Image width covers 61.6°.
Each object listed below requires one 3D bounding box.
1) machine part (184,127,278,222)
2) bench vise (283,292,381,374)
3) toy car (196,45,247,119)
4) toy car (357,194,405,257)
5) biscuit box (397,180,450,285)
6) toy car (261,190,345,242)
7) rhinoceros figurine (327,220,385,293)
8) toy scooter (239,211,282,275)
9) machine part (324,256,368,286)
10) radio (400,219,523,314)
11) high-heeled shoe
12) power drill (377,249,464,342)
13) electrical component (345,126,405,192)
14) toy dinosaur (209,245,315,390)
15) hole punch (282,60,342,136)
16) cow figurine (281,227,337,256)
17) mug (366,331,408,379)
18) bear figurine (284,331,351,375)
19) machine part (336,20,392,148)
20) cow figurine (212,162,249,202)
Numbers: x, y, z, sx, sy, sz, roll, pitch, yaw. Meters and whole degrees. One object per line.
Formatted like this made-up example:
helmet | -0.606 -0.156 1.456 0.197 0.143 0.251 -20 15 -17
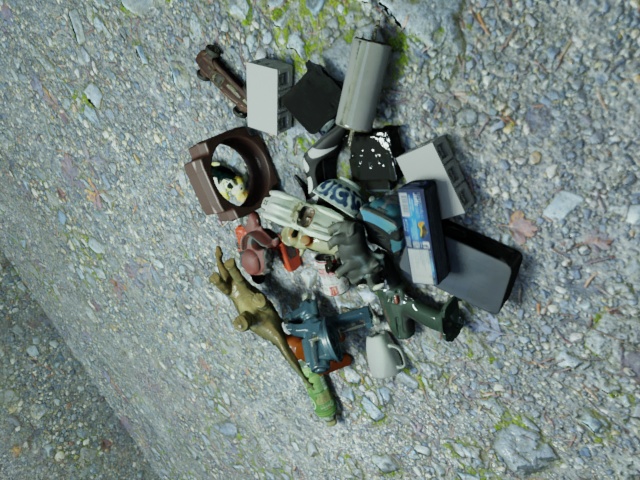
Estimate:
machine part | -0.214 -0.159 1.308 0.087 0.201 0.200 -8 110 44
bench vise | 0.035 0.219 1.379 0.241 0.224 0.128 -19 135 11
toy car | -0.227 -0.378 1.295 0.202 0.053 0.089 48 132 7
toy car | 0.154 -0.041 1.149 0.109 0.103 0.161 30 165 28
biscuit box | 0.205 -0.015 1.058 0.059 0.063 0.202 2 111 37
toy car | -0.041 -0.054 1.223 0.202 0.056 0.073 21 85 13
rhinoceros figurine | 0.083 0.035 1.163 0.112 0.073 0.190 -18 123 12
toy scooter | -0.148 0.020 1.369 0.135 0.075 0.183 23 124 39
machine part | 0.076 0.075 1.289 0.139 0.039 0.084 17 146 -21
radio | 0.290 0.045 1.117 0.230 0.073 0.131 26 128 23
high-heeled shoe | 0.027 -0.144 1.212 0.145 0.086 0.248 48 140 2
power drill | 0.215 0.138 1.216 0.208 0.086 0.231 10 124 39
electrical component | 0.122 -0.169 1.135 0.115 0.058 0.134 3 116 40
toy dinosaur | -0.162 0.199 1.437 0.472 0.105 0.198 55 -179 24
hole punch | -0.002 -0.294 1.152 0.116 0.092 0.142 -42 82 13
cow figurine | -0.003 -0.004 1.303 0.195 0.127 0.085 8 77 18
mug | 0.165 0.286 1.357 0.110 0.081 0.107 -14 96 49
bear figurine | -0.024 0.306 1.516 0.196 0.132 0.120 12 122 55
machine part | 0.084 -0.301 1.048 0.079 0.079 0.243 23 114 27
cow figurine | -0.246 -0.156 1.435 0.168 0.068 0.098 15 118 31
